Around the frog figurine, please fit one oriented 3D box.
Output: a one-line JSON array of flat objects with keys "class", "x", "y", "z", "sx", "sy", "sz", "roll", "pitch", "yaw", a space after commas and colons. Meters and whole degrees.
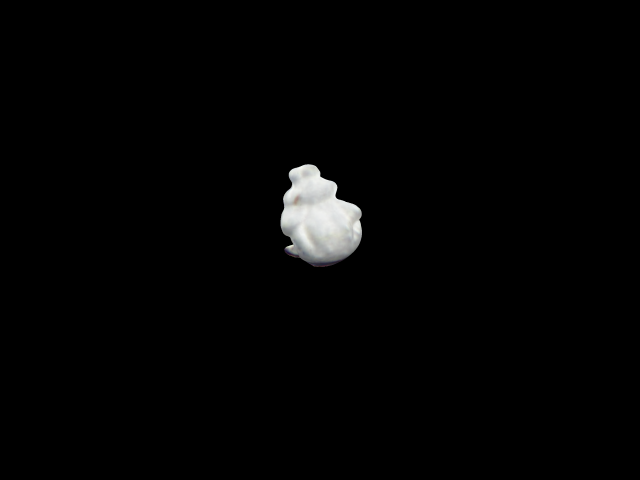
[{"class": "frog figurine", "x": 0.003, "y": -0.043, "z": 0.850, "sx": 0.137, "sy": 0.156, "sz": 0.125, "roll": -3, "pitch": 27, "yaw": -7}]
